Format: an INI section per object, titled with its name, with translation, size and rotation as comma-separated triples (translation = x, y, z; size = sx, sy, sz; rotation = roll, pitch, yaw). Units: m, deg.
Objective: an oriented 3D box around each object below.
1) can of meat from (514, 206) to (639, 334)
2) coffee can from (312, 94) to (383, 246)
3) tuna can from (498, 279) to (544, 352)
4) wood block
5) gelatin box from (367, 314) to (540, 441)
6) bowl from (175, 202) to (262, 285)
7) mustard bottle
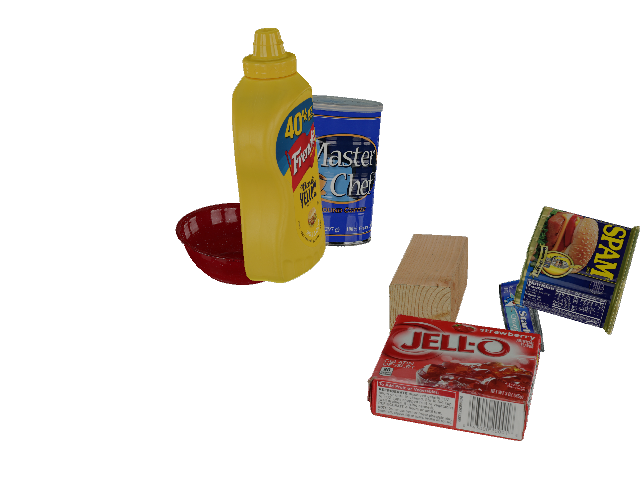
[can of meat]
translation = 0.218, 0.022, 0.908
size = 0.084, 0.057, 0.102
rotation = 16, 44, 16
[coffee can]
translation = 0.007, -0.073, 1.083
size = 0.103, 0.140, 0.103
rotation = 4, 12, -1
[tuna can]
translation = 0.226, 0.086, 1.203
size = 0.034, 0.086, 0.086
rotation = -13, -3, 14
[wood block]
translation = 0.168, 0.068, 1.629
size = 0.091, 0.090, 0.206
rotation = 4, 22, 14
[gelatin box]
translation = 0.079, 0.076, 0.618
size = 0.089, 0.030, 0.073
rotation = 8, 28, 15
[bowl]
translation = -0.098, 0.010, 1.315
size = 0.162, 0.055, 0.162
rotation = 3, 26, -2
[mustard bottle]
translation = -0.034, -0.070, 0.838
size = 0.058, 0.192, 0.096
rotation = 5, 24, 23
